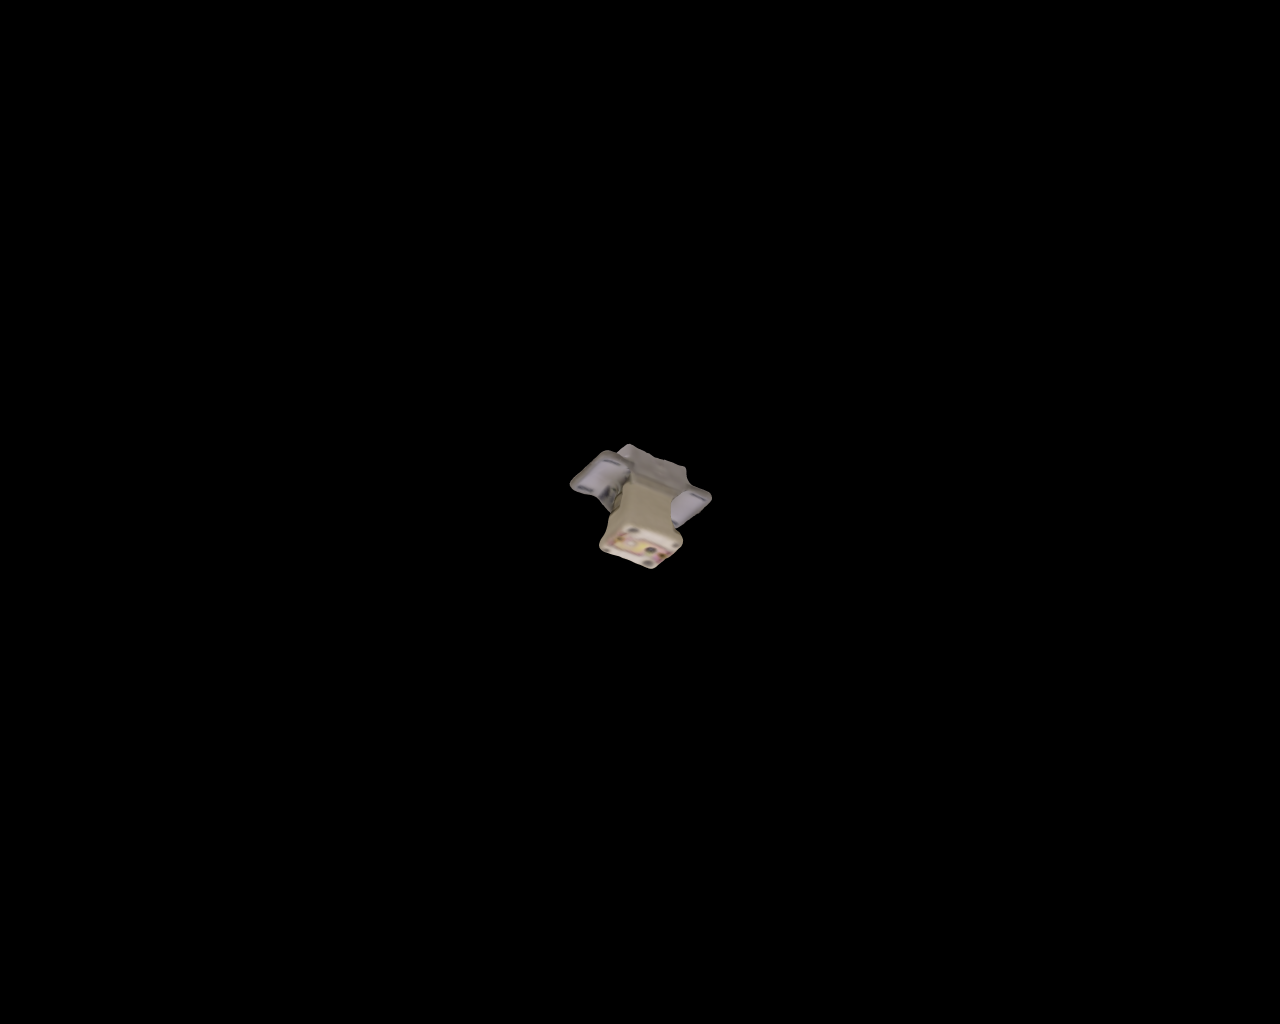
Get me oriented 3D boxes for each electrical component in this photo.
[{"bbox_3d":[0.001,-0.003,0.650,0.081,0.064,0.042,21,-40,-26],"label":"electrical component"}]
